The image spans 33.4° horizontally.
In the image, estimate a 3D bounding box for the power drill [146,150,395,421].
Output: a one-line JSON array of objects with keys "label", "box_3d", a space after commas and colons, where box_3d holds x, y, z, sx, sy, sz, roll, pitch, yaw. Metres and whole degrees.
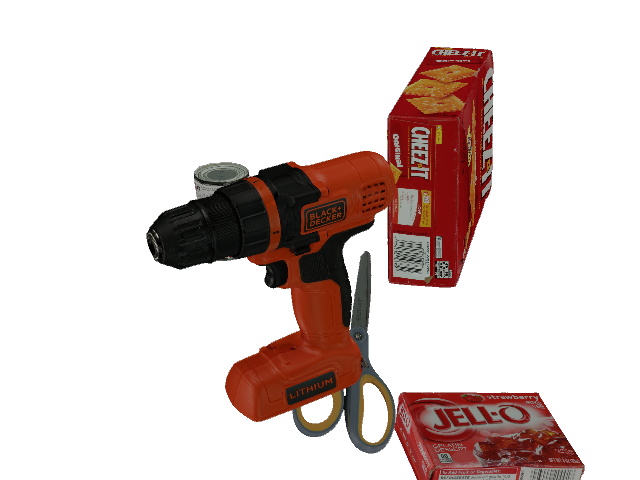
[{"label": "power drill", "box_3d": [-0.032, 0.037, 0.758, 0.184, 0.188, 0.057, -17, 38, -26]}]

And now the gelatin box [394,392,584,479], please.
[{"label": "gelatin box", "box_3d": [0.093, 0.116, 0.605, 0.089, 0.030, 0.073, 3, 24, -12]}]

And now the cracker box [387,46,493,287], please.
[{"label": "cracker box", "box_3d": [0.118, -0.076, 1.010, 0.072, 0.164, 0.213, 5, 27, 16]}]

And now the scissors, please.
[{"label": "scissors", "box_3d": [0.015, 0.095, 0.941, 0.096, 0.202, 0.016, -5, -36, -8]}]

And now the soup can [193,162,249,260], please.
[{"label": "soup can", "box_3d": [-0.118, -0.036, 1.285, 0.068, 0.102, 0.068, 0, 26, 0]}]
